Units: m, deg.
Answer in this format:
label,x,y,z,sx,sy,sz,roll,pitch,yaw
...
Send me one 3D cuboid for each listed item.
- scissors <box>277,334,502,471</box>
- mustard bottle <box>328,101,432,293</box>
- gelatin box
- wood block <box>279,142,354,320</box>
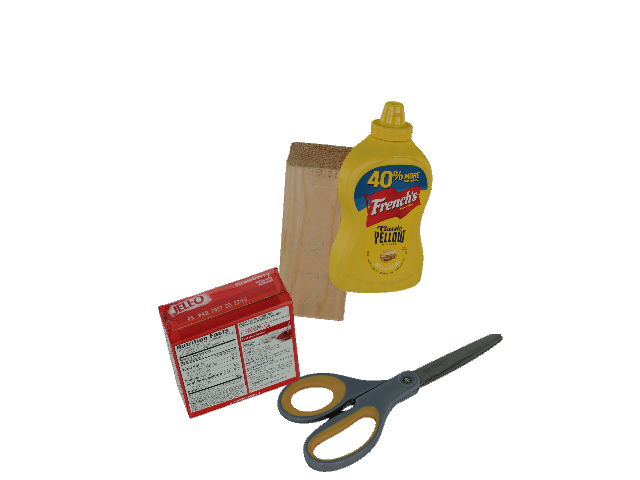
label,x,y,z,sx,sy,sz,roll,pitch,yaw
scissors,0.049,0.109,0.850,0.096,0.016,0.201,31,50,30
mustard bottle,0.064,-0.044,1.070,0.096,0.192,0.058,-2,22,-19
gelatin box,-0.052,0.061,0.629,0.073,0.030,0.089,-19,-37,-12
wood block,-0.003,-0.012,1.369,0.090,0.206,0.090,6,25,1
